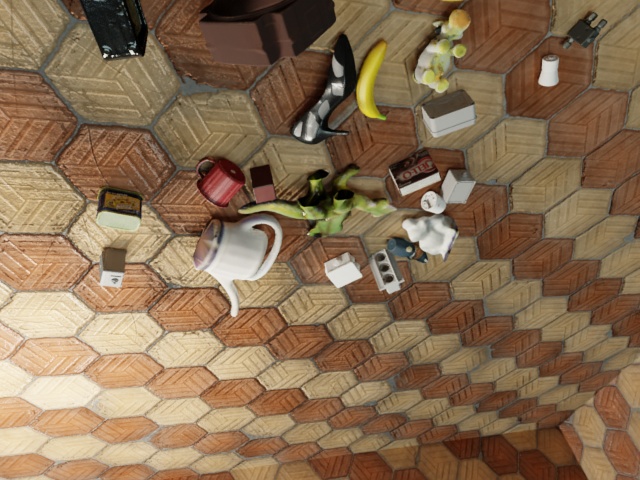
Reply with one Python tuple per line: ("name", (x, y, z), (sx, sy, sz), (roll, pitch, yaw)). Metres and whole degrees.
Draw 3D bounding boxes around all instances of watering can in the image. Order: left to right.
("watering can", (-0.240, 0.066, 1.397), (0.223, 0.106, 0.342), (17, 114, -31))

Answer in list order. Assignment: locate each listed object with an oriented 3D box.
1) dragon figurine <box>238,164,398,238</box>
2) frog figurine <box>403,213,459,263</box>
("dragon figurine", (0.004, -0.069, 1.363), (0.411, 0.125, 0.237), (-12, 146, -4))
("frog figurine", (0.323, -0.025, 1.528), (0.160, 0.125, 0.134), (23, 144, 10))
